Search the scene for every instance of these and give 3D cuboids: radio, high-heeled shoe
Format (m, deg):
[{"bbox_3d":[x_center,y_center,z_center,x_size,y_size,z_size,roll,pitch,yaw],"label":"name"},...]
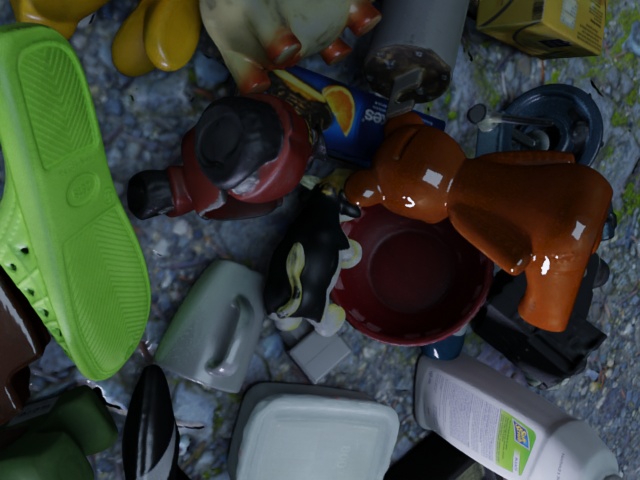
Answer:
[{"bbox_3d":[0.110,0.334,0.616,0.230,0.073,0.131,-33,111,-14],"label":"radio"},{"bbox_3d":[-0.107,0.230,0.502,0.145,0.086,0.248,1,103,-27],"label":"high-heeled shoe"}]

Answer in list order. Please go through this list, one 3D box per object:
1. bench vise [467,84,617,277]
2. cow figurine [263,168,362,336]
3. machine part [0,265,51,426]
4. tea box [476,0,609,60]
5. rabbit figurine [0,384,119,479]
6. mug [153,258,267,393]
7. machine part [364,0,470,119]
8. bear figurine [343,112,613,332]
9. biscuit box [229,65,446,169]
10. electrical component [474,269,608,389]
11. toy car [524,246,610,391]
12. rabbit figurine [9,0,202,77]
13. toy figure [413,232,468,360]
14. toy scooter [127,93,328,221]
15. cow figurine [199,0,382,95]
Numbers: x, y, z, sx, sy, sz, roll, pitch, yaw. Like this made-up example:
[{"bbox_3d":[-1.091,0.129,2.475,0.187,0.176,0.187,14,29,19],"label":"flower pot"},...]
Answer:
[{"bbox_3d":[0.224,-0.070,0.557,0.240,0.129,0.223,13,86,-43],"label":"bench vise"},{"bbox_3d":[-0.003,-0.003,0.482,0.098,0.068,0.167,57,46,-64],"label":"cow figurine"},{"bbox_3d":[-0.318,0.062,0.374,0.201,0.087,0.201,-28,108,-17],"label":"machine part"},{"bbox_3d":[0.227,-0.243,0.534,0.169,0.068,0.098,-4,103,-48],"label":"tea box"},{"bbox_3d":[-0.229,0.231,0.423,0.159,0.121,0.170,-20,104,-12],"label":"rabbit figurine"},{"bbox_3d":[-0.087,0.070,0.470,0.081,0.109,0.107,24,76,-19],"label":"mug"},{"bbox_3d":[0.094,-0.211,0.479,0.079,0.079,0.243,25,69,-25],"label":"machine part"},{"bbox_3d":[0.129,-0.025,0.453,0.120,0.196,0.131,-59,149,-26],"label":"bear figurine"},{"bbox_3d":[0.018,-0.110,0.503,0.202,0.059,0.062,13,94,-25],"label":"biscuit box"},{"bbox_3d":[0.224,0.093,0.590,0.058,0.134,0.114,-42,156,-14],"label":"electrical component"},{"bbox_3d":[0.301,0.090,0.667,0.073,0.056,0.201,7,98,-31],"label":"toy car"},{"bbox_3d":[-0.135,-0.205,0.394,0.173,0.122,0.162,-22,111,-38],"label":"rabbit figurine"},{"bbox_3d":[0.134,0.051,0.587,0.064,0.058,0.154,-18,109,-60],"label":"toy figure"},{"bbox_3d":[-0.058,-0.057,0.436,0.135,0.184,0.075,-3,77,-47],"label":"toy scooter"},{"bbox_3d":[-0.014,-0.206,0.430,0.195,0.085,0.127,-38,96,-35],"label":"cow figurine"}]
